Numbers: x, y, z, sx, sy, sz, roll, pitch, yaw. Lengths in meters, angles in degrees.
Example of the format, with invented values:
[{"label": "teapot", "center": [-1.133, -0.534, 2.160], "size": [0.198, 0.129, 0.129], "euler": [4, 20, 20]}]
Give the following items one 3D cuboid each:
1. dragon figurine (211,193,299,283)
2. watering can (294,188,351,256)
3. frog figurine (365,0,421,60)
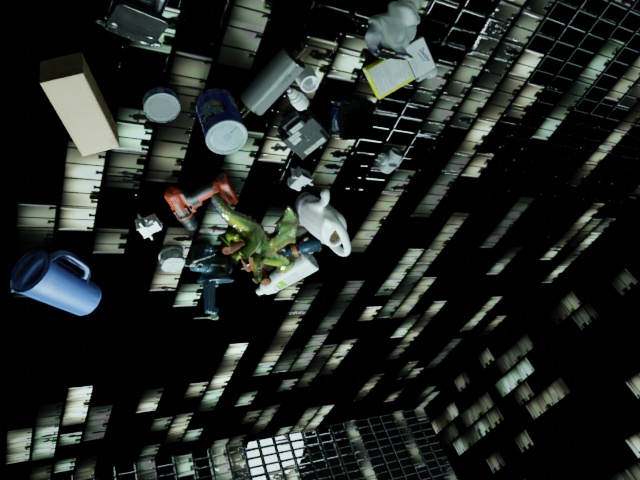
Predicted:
[{"label": "dragon figurine", "center": [-0.175, -0.025, 1.615], "size": [0.246, 0.123, 0.401], "euler": [-36, 132, -26]}, {"label": "watering can", "center": [0.005, -0.082, 1.624], "size": [0.105, 0.227, 0.340], "euler": [-40, 141, -16]}, {"label": "frog figurine", "center": [0.184, -0.542, 1.299], "size": [0.137, 0.123, 0.159], "euler": [6, 97, -22]}]
